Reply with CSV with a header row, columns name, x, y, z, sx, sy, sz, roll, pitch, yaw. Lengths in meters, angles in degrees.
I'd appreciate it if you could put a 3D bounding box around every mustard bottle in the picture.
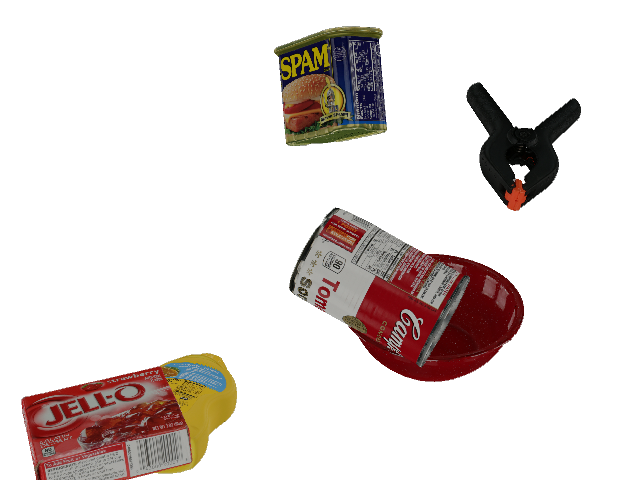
name,x,y,z,sx,sy,sz,roll,pitch,yaw
mustard bottle,-0.137,0.161,1.069,0.096,0.058,0.191,7,20,13

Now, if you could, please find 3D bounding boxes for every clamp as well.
name,x,y,z,sx,sy,sz,roll,pitch,yaw
clamp,0.195,-0.102,1.092,0.120,0.039,0.171,12,45,14

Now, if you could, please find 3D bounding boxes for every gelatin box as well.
name,x,y,z,sx,sy,sz,roll,pitch,yaw
gelatin box,-0.128,0.112,0.634,0.089,0.030,0.073,-11,26,-17

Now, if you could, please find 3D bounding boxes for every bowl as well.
name,x,y,z,sx,sy,sz,roll,pitch,yaw
bowl,0.099,0.077,0.958,0.162,0.055,0.162,-1,33,0

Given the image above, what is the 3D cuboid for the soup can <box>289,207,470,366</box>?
name,x,y,z,sx,sy,sz,roll,pitch,yaw
soup can,0.039,0.030,0.710,0.102,0.068,0.068,29,6,10

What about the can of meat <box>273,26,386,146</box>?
name,x,y,z,sx,sy,sz,roll,pitch,yaw
can of meat,0.009,-0.127,0.897,0.057,0.084,0.102,-5,0,-37
